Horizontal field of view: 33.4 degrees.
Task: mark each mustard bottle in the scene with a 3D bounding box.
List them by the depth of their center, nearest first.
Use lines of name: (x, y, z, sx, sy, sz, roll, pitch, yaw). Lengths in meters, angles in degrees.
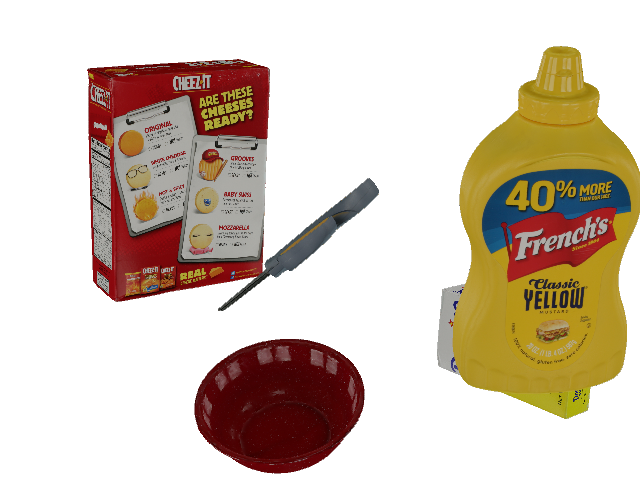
mustard bottle: (0.124, -0.010, 0.581, 0.096, 0.192, 0.058, -2, 25, -1)

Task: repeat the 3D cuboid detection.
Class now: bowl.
bowl: (-0.036, 0.167, 1.016, 0.162, 0.055, 0.162, -5, 37, 3)

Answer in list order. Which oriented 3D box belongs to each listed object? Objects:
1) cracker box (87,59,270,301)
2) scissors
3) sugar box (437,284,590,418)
cracker box: (-0.137, -0.061, 1.028, 0.163, 0.214, 0.072, -10, 21, -32)
scissors: (-0.034, 0.021, 0.794, 0.202, 0.016, 0.096, -40, 3, 32)
sugar box: (0.200, 0.113, 1.120, 0.048, 0.093, 0.177, -11, 19, -42)
